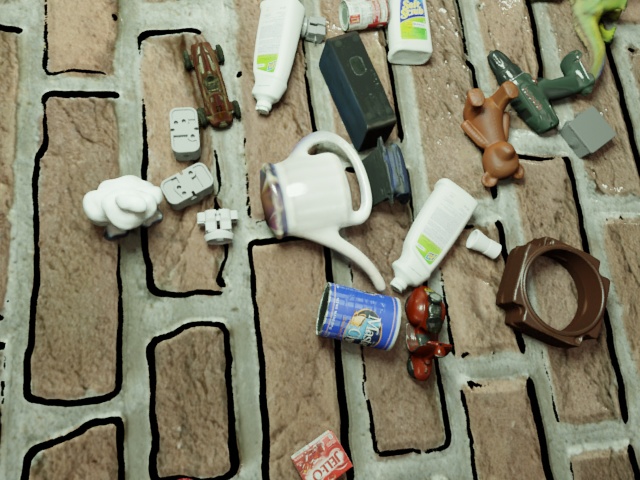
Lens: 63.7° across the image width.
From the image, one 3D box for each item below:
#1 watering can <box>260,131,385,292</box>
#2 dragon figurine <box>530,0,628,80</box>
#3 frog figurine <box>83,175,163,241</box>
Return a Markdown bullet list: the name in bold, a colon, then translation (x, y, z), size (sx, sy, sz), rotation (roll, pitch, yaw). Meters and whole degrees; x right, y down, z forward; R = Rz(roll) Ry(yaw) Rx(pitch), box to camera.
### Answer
- **watering can**: translation (0.003, -0.051, 1.020), size (0.225, 0.103, 0.351), rotation (-11, 77, -11)
- **dragon figurine**: translation (0.643, -0.597, 1.301), size (0.244, 0.120, 0.416), rotation (23, 70, 14)
- **frog figurine**: translation (-0.358, -0.070, 0.932), size (0.137, 0.157, 0.124), rotation (-3, 76, -11)
